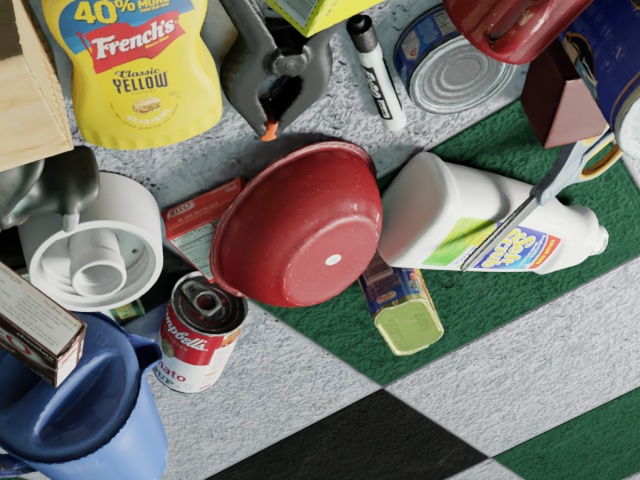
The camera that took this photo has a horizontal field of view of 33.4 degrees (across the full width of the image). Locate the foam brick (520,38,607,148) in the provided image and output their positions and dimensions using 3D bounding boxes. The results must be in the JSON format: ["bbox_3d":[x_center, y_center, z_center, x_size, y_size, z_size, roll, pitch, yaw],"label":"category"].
[{"bbox_3d":[0.194,-0.118,0.823,0.053,0.051,0.078,-12,146,-12],"label":"foam brick"}]

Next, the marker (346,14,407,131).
[{"bbox_3d":[0.042,-0.121,0.774,0.020,0.020,0.121,-22,146,4],"label":"marker"}]

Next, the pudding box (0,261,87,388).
[{"bbox_3d":[-0.230,0.056,0.800,0.039,0.113,0.090,-55,179,-24],"label":"pudding box"}]

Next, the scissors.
[{"bbox_3d":[0.189,-0.057,0.878,0.201,0.016,0.096,-32,139,-22],"label":"scissors"}]

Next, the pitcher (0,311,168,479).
[{"bbox_3d":[-0.215,0.166,0.947,0.149,0.145,0.243,17,156,9],"label":"pitcher"}]

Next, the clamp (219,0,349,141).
[{"bbox_3d":[-0.015,-0.134,0.711,0.120,0.039,0.171,-7,150,-8],"label":"clamp"}]

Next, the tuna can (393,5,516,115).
[{"bbox_3d":[0.099,-0.131,0.774,0.086,0.034,0.086,-13,146,-9],"label":"tuna can"}]

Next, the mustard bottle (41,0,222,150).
[{"bbox_3d":[-0.114,-0.136,0.641,0.096,0.058,0.192,-8,145,-5],"label":"mustard bottle"}]

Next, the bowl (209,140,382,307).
[{"bbox_3d":[-0.006,0.001,0.851,0.162,0.055,0.162,-27,144,-22],"label":"bowl"}]

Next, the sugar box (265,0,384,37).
[{"bbox_3d":[0.047,-0.179,0.590,0.175,0.048,0.093,-33,163,-45],"label":"sugar box"}]

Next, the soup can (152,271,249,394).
[{"bbox_3d":[-0.109,0.083,0.948,0.068,0.068,0.102,-2,143,-24],"label":"soup can"}]

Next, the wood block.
[{"bbox_3d":[-0.262,-0.079,0.620,0.206,0.091,0.090,-18,148,-3],"label":"wood block"}]

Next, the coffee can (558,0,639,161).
[{"bbox_3d":[0.221,-0.139,0.725,0.102,0.140,0.103,-13,146,-9],"label":"coffee can"}]

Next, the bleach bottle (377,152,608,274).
[{"bbox_3d":[0.170,-0.015,0.951,0.250,0.068,0.103,5,139,-35],"label":"bleach bottle"}]

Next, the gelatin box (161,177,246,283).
[{"bbox_3d":[-0.077,-0.007,0.869,0.073,0.030,0.089,-24,147,8],"label":"gelatin box"}]

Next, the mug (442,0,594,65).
[{"bbox_3d":[0.131,-0.160,0.681,0.093,0.117,0.082,29,134,-15],"label":"mug"}]

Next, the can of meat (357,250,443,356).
[{"bbox_3d":[0.068,0.046,0.967,0.057,0.084,0.102,-24,146,7],"label":"can of meat"}]
